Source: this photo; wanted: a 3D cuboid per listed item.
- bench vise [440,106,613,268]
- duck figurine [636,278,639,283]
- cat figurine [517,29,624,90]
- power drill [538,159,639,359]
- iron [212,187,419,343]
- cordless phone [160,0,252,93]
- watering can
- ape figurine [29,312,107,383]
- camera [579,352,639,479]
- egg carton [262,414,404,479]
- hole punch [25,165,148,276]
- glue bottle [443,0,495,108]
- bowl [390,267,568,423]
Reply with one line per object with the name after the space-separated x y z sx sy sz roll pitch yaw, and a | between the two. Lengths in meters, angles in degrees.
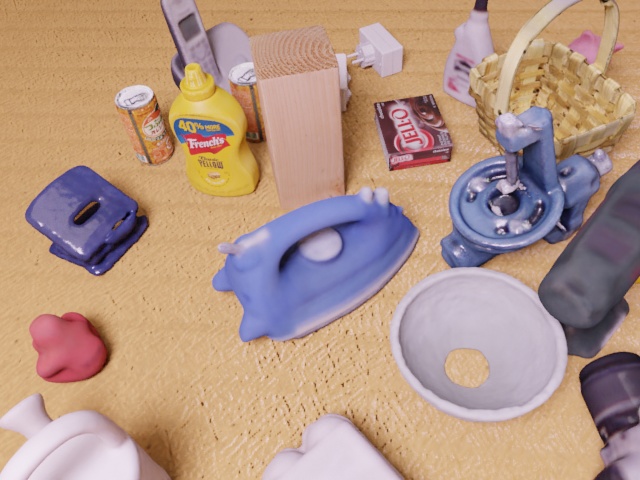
0.228 -0.075 0.629 0.208 0.220 0.121 -38 58 -23 | bench vise
0.374 -0.006 0.648 0.105 0.086 0.077 -22 53 -12 | duck figurine
0.361 -0.259 0.831 0.127 0.118 0.067 19 56 19 | cat figurine
0.286 0.018 0.559 0.075 0.209 0.230 35 62 28 | power drill
0.006 0.002 0.636 0.259 0.141 0.118 -26 54 -15 | iron
-0.164 -0.303 0.865 0.094 0.185 0.148 25 58 23 | cordless phone
-0.197 0.197 0.465 0.172 0.194 0.101 14 54 16 | watering can
-0.273 0.108 0.607 0.076 0.092 0.078 21 56 20 | ape figurine
0.306 0.165 0.509 0.143 0.101 0.136 -9 51 -3 | camera
0.022 0.232 0.499 0.107 0.069 0.150 -36 57 -22 | egg carton
-0.288 -0.027 0.716 0.101 0.091 0.109 21 56 20 | hole punch
0.219 -0.276 0.820 0.078 0.173 0.037 35 62 28 | glue bottle
0.154 0.114 0.579 0.167 0.075 0.167 -2 51 3 | bowl
